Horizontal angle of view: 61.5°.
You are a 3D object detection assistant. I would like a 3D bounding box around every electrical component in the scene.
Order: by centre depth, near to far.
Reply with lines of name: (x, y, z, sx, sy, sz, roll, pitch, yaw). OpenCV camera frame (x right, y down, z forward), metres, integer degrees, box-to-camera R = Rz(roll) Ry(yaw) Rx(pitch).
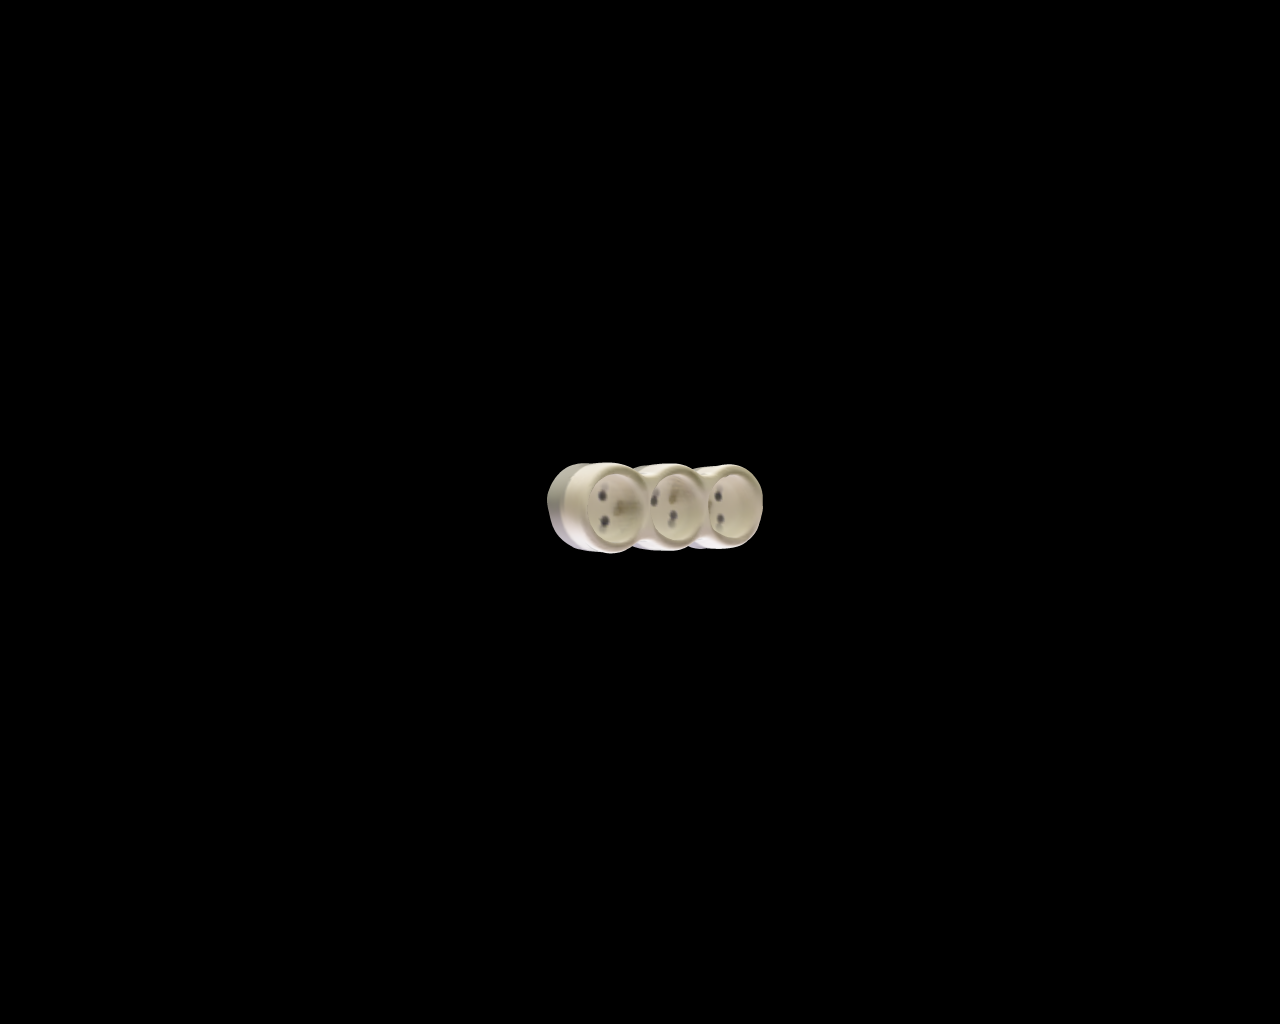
electrical component: (0.001, -0.003, 0.650, 0.138, 0.052, 0.073, 0, 0, -37)
